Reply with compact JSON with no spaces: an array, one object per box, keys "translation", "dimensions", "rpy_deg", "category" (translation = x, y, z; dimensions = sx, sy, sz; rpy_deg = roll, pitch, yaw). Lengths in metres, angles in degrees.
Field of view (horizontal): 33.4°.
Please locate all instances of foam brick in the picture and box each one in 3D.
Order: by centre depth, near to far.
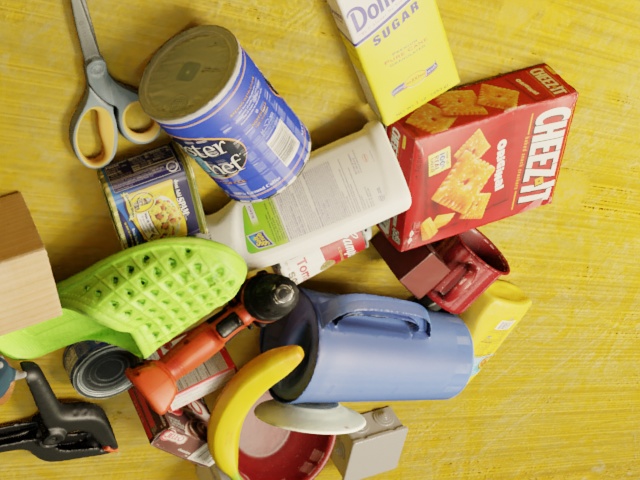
[{"translation":[0.105,0.018,1.242],"dimensions":[0.051,0.078,0.053],"rpy_deg":[-40,139,8],"category":"foam brick"}]

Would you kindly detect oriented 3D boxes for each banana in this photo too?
[{"translation":[-0.081,0.186,1.179],"dimensions":[0.069,0.037,0.198],"rpy_deg":[20,115,-5],"category":"banana"}]

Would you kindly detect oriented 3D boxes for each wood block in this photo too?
[{"translation":[-0.348,0.045,0.954],"dimensions":[0.205,0.091,0.090],"rpy_deg":[-19,137,-18],"category":"wood block"}]

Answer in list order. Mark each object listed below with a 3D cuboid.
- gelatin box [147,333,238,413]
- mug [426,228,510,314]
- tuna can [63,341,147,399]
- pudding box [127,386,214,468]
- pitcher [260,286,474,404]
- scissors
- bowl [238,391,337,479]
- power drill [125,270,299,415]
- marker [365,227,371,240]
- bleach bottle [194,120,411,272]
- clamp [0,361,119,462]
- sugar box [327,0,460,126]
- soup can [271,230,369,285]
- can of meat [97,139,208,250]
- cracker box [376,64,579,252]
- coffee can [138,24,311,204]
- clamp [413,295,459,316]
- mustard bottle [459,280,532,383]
[{"translation":[-0.145,0.143,1.195],"dimensions":[0.089,0.073,0.030],"rpy_deg":[-26,140,-11],"category":"gelatin box"},{"translation":[0.167,0.040,1.283],"dimensions":[0.093,0.117,0.082],"rpy_deg":[38,112,-9],"category":"mug"},{"translation":[-0.232,0.132,1.157],"dimensions":[0.086,0.034,0.086],"rpy_deg":[-18,137,-19],"category":"tuna can"},{"translation":[-0.164,0.207,1.232],"dimensions":[0.039,0.090,0.113],"rpy_deg":[-39,140,8],"category":"pudding box"},{"translation":[0.065,0.125,1.250],"dimensions":[0.242,0.149,0.145],"rpy_deg":[7,97,-31],"category":"pitcher"},{"translation":[-0.180,-0.149,0.940],"dimensions":[0.096,0.016,0.202],"rpy_deg":[-11,134,-28],"category":"scissors"},{"translation":[-0.058,0.231,1.320],"dimensions":[0.161,0.055,0.162],"rpy_deg":[-2,93,-33],"category":"bowl"},{"translation":[-0.109,0.102,1.103],"dimensions":[0.187,0.057,0.185],"rpy_deg":[-37,-177,-15],"category":"power drill"},{"translation":[0.049,-0.048,1.186],"dimensions":[0.020,0.020,0.121],"rpy_deg":[-19,137,-18],"category":"marker"},{"translation":[-0.039,-0.032,1.098],"dimensions":[0.250,0.102,0.068],"rpy_deg":[-21,173,-3],"category":"bleach bottle"},{"translation":[-0.296,0.200,1.170],"dimensions":[0.165,0.036,0.209],"rpy_deg":[-43,141,23],"category":"clamp"},{"translation":[0.071,-0.202,1.035],"dimensions":[0.093,0.048,0.176],"rpy_deg":[-32,140,-3],"category":"sugar box"},{"translation":[-0.008,0.001,1.159],"dimensions":[0.102,0.068,0.068],"rpy_deg":[-28,139,-8],"category":"soup can"},{"translation":[-0.162,-0.038,1.027],"dimensions":[0.084,0.057,0.102],"rpy_deg":[-21,137,-13],"category":"can of meat"},{"translation":[0.172,-0.090,1.189],"dimensions":[0.213,0.072,0.164],"rpy_deg":[-17,136,-21],"category":"cracker box"},{"translation":[-0.084,-0.112,0.972],"dimensions":[0.103,0.103,0.140],"rpy_deg":[-38,139,4],"category":"coffee can"},{"translation":[0.116,0.120,1.377],"dimensions":[0.120,0.039,0.172],"rpy_deg":[12,116,-46],"category":"clamp"},{"translation":[0.200,0.142,1.437],"dimensions":[0.096,0.058,0.192],"rpy_deg":[3,127,-48],"category":"mustard bottle"}]
